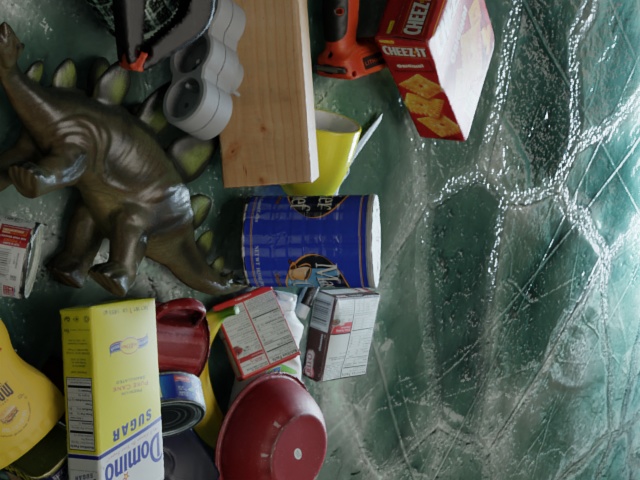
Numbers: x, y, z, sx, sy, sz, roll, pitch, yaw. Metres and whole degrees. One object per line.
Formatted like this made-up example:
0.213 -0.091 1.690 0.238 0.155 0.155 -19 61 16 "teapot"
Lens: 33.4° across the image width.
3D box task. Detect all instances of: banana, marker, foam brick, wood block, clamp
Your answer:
-0.127 0.153 1.165 0.037 0.070 0.198 -50 149 -54 "banana"
-0.001 0.039 1.302 0.020 0.020 0.121 35 76 -48 "marker"
-0.236 0.154 1.032 0.051 0.078 0.053 -60 138 -17 "foam brick"
-0.054 -0.160 1.065 0.091 0.090 0.206 -57 143 -81 "wood block"
-0.126 -0.246 0.914 0.164 0.036 0.210 35 81 -33 "clamp"

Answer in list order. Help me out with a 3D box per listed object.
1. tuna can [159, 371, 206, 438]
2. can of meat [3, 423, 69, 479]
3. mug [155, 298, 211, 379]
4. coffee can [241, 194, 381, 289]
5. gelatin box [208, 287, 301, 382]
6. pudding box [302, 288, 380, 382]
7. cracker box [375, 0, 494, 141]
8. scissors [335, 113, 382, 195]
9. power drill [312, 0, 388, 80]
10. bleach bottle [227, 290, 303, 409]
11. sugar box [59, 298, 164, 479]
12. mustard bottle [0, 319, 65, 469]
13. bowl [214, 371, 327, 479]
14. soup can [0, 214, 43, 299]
-0.158 0.166 1.066 0.086 0.034 0.086 -12 148 -8 "tuna can"
-0.258 0.216 1.012 0.057 0.102 0.084 -46 135 -30 "can of meat"
-0.163 0.096 1.074 0.081 0.093 0.117 12 137 -45 "mug"
-0.008 0.001 1.163 0.102 0.140 0.103 0 90 -82 "coffee can"
-0.073 0.103 1.189 0.073 0.030 0.089 -22 84 -21 "gelatin box"
0.027 0.119 1.348 0.089 0.039 0.113 -1 106 -49 "pudding box"
0.145 -0.242 1.273 0.213 0.072 0.164 55 48 -58 "cracker box"
0.025 -0.063 1.299 0.201 0.016 0.096 -42 133 -31 "scissors"
0.046 -0.287 1.215 0.184 0.057 0.188 -27 121 -42 "power drill"
-0.061 0.185 1.255 0.102 0.068 0.251 8 94 -52 "bleach bottle"
-0.189 0.144 0.978 0.093 0.048 0.176 -5 90 -59 "sugar box"
-0.311 0.108 0.933 0.096 0.058 0.191 -41 121 -18 "mustard bottle"
-0.042 0.232 1.196 0.161 0.055 0.162 -13 107 -46 "bowl"
-0.289 0.008 0.889 0.102 0.068 0.068 11 96 -7 "soup can"
